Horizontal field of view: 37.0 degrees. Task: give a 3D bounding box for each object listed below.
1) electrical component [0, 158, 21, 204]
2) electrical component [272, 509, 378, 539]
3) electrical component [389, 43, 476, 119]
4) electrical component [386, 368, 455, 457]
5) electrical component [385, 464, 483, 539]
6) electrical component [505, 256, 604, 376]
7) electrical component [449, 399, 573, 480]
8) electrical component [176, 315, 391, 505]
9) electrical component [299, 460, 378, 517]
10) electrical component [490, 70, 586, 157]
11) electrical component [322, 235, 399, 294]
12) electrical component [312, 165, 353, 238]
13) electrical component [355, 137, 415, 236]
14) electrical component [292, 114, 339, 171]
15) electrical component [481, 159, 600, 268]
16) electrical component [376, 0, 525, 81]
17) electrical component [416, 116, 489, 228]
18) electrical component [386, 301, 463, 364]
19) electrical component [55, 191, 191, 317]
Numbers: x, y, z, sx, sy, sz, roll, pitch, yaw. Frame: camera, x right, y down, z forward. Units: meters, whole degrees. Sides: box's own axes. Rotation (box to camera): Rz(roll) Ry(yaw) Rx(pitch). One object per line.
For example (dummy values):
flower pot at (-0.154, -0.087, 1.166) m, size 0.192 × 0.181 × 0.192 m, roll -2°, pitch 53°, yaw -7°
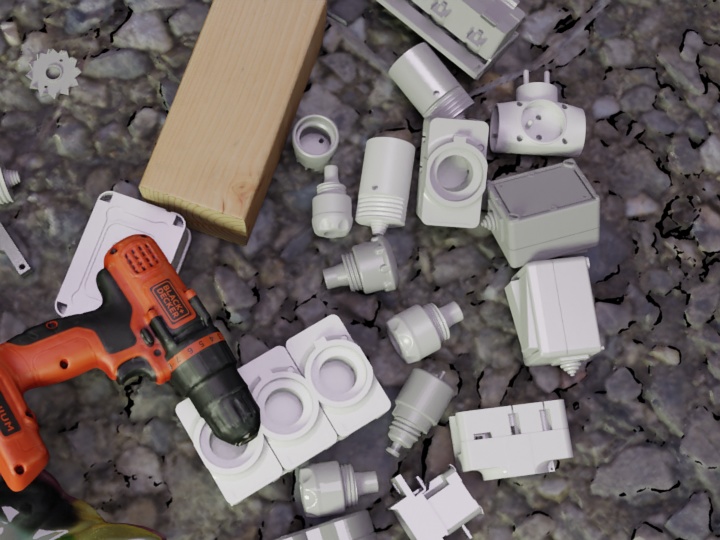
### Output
electrical component at (-0.326, -0.069, 0.900) m, size 0.081 × 0.043 × 0.043 m, roll -14°, pitch 79°, yaw -8°
electrical component at (-0.048, 0.245, 0.846) m, size 0.138 × 0.052 × 0.073 m, roll -17°, pitch 79°, yaw -9°
electrical component at (0.067, -0.157, 0.954) m, size 0.043 × 0.043 × 0.081 m, roll -36°, pitch 83°, yaw -12°
electrical component at (0.046, 0.118, 0.890) m, size 0.040 × 0.040 × 0.078 m, roll 31°, pitch 77°, yaw 3°
electrical component at (0.061, 0.195, 0.873) m, size 0.064 × 0.042 × 0.081 m, roll -33°, pitch 82°, yaw -13°
electrical component at (0.162, 0.043, 0.906) m, size 0.061 × 0.061 × 0.096 m, roll -6°, pitch 78°, yaw -6°
electrical component at (0.124, 0.142, 0.886) m, size 0.089 × 0.050 × 0.055 m, roll -6°, pitch 78°, yaw -6°
electrical component at (-0.062, 0.113, 0.871) m, size 0.150 × 0.061 × 0.089 m, roll -30°, pitch 81°, yaw -11°
electrical component at (-0.017, 0.175, 0.870) m, size 0.062 × 0.043 × 0.043 m, roll -7°, pitch 78°, yaw -8°
electrical component at (0.158, -0.141, 0.958) m, size 0.077 × 0.044 × 0.079 m, roll 3°, pitch 76°, yaw -4°
electrical component at (0.000, 0.000, 0.912) m, size 0.062 × 0.048 × 0.048 m, roll -15°, pitch 79°, yaw -1°
electrical component at (-0.024, -0.060, 0.929) m, size 0.035 × 0.035 × 0.061 m, roll 0°, pitch 74°, yaw -5°
electrical component at (0.021, -0.069, 0.930) m, size 0.043 × 0.043 × 0.081 m, roll 9°, pitch 77°, yaw -3°
electrical component at (-0.039, -0.109, 0.932) m, size 0.040 × 0.046 × 0.040 m, roll 1°, pitch 77°, yaw -5°
electrical component at (0.150, -0.044, 0.919) m, size 0.096 × 0.061 × 0.061 m, roll -15°, pitch 42°, yaw -5°
electrical component at (0.081, -0.236, 0.957) m, size 0.121 × 0.063 × 0.078 m, roll 40°, pitch 54°, yaw 5°
electrical component at (0.078, -0.084, 0.916) m, size 0.050 × 0.055 × 0.089 m, roll 4°, pitch 101°, yaw -4°
electrical component at (0.057, 0.048, 0.906) m, size 0.062 × 0.043 × 0.043 m, roll -27°, pitch 81°, yaw -11°
electrical component at (-0.194, 0.002, 0.888) m, size 0.078 × 0.057 × 0.113 m, roll 19°, pitch 76°, yaw 0°
